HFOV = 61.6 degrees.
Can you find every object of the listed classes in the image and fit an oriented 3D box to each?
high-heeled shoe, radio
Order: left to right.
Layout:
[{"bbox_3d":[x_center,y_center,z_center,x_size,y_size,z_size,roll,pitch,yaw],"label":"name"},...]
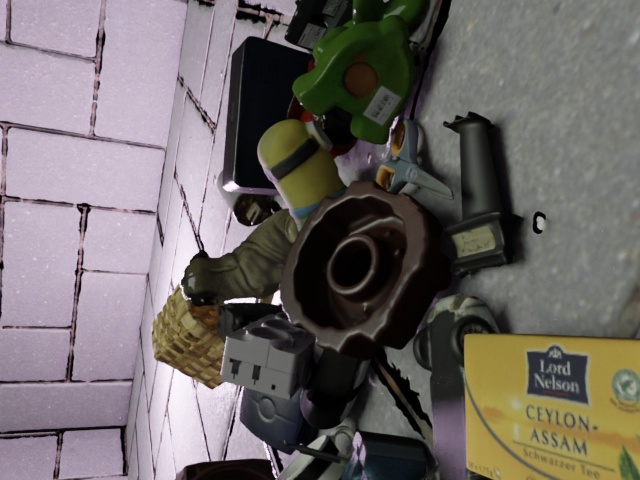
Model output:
[{"bbox_3d":[-0.075,-0.186,0.842,0.073,0.131,0.229,179,96,-67],"label":"radio"},{"bbox_3d":[0.039,0.105,0.644,0.248,0.086,0.145,-66,-20,-12],"label":"high-heeled shoe"}]

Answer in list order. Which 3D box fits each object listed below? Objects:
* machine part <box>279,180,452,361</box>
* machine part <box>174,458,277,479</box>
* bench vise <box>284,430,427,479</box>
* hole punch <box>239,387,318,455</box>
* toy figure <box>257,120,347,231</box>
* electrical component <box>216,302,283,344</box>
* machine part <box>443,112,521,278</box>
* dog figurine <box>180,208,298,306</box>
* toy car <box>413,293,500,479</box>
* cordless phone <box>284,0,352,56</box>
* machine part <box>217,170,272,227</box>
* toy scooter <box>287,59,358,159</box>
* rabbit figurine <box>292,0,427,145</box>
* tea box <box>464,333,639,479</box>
[{"bbox_3d":[0.041,0.029,0.530,0.179,0.056,0.179,-21,55,34],"label":"machine part"},{"bbox_3d":[-0.126,0.414,0.741,0.087,0.201,0.201,-56,36,41],"label":"machine part"},{"bbox_3d":[0.043,0.310,0.491,0.224,0.129,0.240,-155,77,-67],"label":"bench vise"},{"bbox_3d":[-0.054,0.231,0.765,0.116,0.092,0.142,30,109,60],"label":"hole punch"},{"bbox_3d":[-0.009,-0.058,0.645,0.082,0.089,0.180,-2,113,51],"label":"toy figure"},{"bbox_3d":[-0.093,0.134,0.834,0.134,0.115,0.058,-169,81,-66],"label":"electrical component"},{"bbox_3d":[0.134,-0.041,0.460,0.084,0.039,0.139,138,131,-69],"label":"machine part"},{"bbox_3d":[-0.100,0.014,0.784,0.121,0.190,0.172,151,122,-62],"label":"dog figurine"},{"bbox_3d":[0.118,0.144,0.432,0.073,0.056,0.201,138,134,-65],"label":"toy car"},{"bbox_3d":[0.017,-0.367,0.768,0.146,0.089,0.184,135,146,-56],"label":"cordless phone"},{"bbox_3d":[-0.153,-0.092,1.066,0.243,0.079,0.079,-132,51,-60],"label":"machine part"},{"bbox_3d":[-0.003,-0.168,0.742,0.135,0.075,0.184,-51,38,46],"label":"toy scooter"},{"bbox_3d":[0.043,-0.216,0.613,0.170,0.121,0.159,-95,25,-58],"label":"rabbit figurine"},{"bbox_3d":[0.165,0.105,0.318,0.170,0.068,0.098,159,114,-65],"label":"tea box"}]
